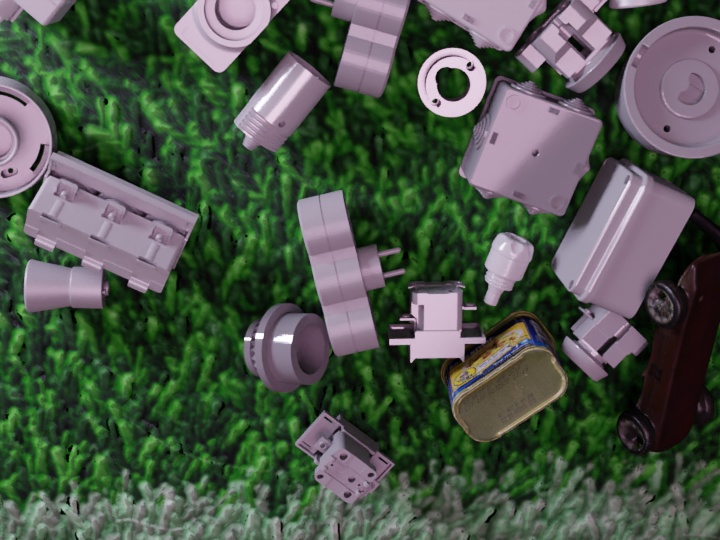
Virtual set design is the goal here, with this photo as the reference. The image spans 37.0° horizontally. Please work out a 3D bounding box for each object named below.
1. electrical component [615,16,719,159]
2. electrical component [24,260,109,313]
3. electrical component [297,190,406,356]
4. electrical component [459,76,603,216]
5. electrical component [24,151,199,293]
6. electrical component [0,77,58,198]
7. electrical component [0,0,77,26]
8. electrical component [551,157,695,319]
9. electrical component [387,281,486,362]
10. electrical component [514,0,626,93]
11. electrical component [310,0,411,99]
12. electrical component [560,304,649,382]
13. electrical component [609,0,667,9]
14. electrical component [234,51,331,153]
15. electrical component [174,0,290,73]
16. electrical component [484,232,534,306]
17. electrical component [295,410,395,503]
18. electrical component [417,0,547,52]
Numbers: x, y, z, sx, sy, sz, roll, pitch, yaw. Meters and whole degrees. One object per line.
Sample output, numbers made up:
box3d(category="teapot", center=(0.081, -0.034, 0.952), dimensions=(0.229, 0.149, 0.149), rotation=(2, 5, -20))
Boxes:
box3d(category="electrical component", center=(0.254, -0.140, 0.847), dimensions=(0.108, 0.060, 0.108), rotation=(0, 93, -1))
box3d(category="electrical component", center=(-0.244, 0.014, 0.899), dimensions=(0.065, 0.044, 0.044), rotation=(2, 107, -7))
box3d(category="electrical component", center=(0.000, 0.000, 0.893), dimensions=(0.074, 0.052, 0.138), rotation=(-13, 107, 3))
box3d(category="electrical component", center=(0.138, -0.099, 0.867), dimensions=(0.100, 0.048, 0.099), rotation=(18, 107, -7))
box3d(category="electrical component", center=(-0.201, -0.036, 0.865), dimensions=(0.121, 0.063, 0.078), rotation=(25, 146, -9))
box3d(category="electrical component", center=(-0.293, -0.105, 0.860), dimensions=(0.099, 0.064, 0.099), rotation=(-3, 103, -14))
box3d(category="electrical component", center=(-0.269, -0.216, 0.822), dimensions=(0.083, 0.047, 0.075), rotation=(41, 102, -13))
box3d(category="electrical component", center=(0.211, -0.028, 0.876), dimensions=(0.057, 0.078, 0.113), rotation=(22, 106, -11))
box3d(category="electrical component", center=(0.064, 0.042, 0.914), dimensions=(0.081, 0.042, 0.063), rotation=(-1, 104, -2))
box3d(category="electrical component", center=(0.169, -0.176, 0.840), dimensions=(0.057, 0.058, 0.078), rotation=(41, 102, -9))
box3d(category="electrical component", center=(-0.001, -0.208, 0.828), dimensions=(0.074, 0.052, 0.138), rotation=(15, 106, -6))
box3d(category="electrical component", center=(0.206, 0.062, 0.922), dimensions=(0.066, 0.048, 0.055), rotation=(42, 94, -13))
box3d(category="electrical component", center=(0.213, -0.232, 0.829), dimensions=(0.045, 0.045, 0.055), rotation=(-8, 107, 1))
box3d(category="electrical component", center=(-0.065, -0.129, 0.856), dimensions=(0.043, 0.043, 0.081), rotation=(38, 103, -12))
box3d(category="electrical component", center=(-0.094, -0.201, 0.826), dimensions=(0.050, 0.055, 0.089), rotation=(43, 102, -13))
box3d(category="electrical component", center=(0.121, 0.001, 0.906), dimensions=(0.035, 0.035, 0.061), rotation=(19, 109, -7))
box3d(category="electrical component", center=(-0.013, 0.166, 0.939), dimensions=(0.081, 0.063, 0.042), rotation=(38, 102, -12))
box3d(category="electrical component", center=(0.100, -0.226, 0.826), dimensions=(0.100, 0.048, 0.099), rotation=(29, 104, -10))
